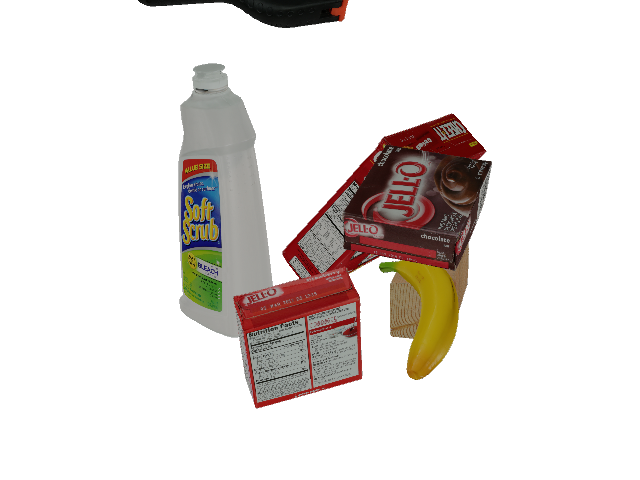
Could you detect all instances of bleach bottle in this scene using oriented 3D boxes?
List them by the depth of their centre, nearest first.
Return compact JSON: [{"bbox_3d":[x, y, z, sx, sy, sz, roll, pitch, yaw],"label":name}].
[{"bbox_3d":[-0.096,-0.040,0.990,0.067,0.251,0.103,-23,31,-36],"label":"bleach bottle"}]

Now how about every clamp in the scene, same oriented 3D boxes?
[{"bbox_3d":[-0.059,-0.226,0.875,0.171,0.120,0.039,12,-25,-5],"label":"clamp"}]

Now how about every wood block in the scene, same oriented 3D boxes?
[{"bbox_3d":[0.169,0.067,1.629,0.091,0.090,0.206,4,22,13],"label":"wood block"}]

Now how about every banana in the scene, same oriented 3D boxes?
[{"bbox_3d":[0.107,0.069,1.078,0.070,0.037,0.198,-30,28,12],"label":"banana"}]

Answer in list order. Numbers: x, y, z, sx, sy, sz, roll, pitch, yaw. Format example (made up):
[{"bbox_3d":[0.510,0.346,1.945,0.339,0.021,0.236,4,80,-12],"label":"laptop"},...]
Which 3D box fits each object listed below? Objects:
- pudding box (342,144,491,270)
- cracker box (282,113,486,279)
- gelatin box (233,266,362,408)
[{"bbox_3d":[0.076,-0.028,0.826,0.090,0.039,0.113,12,35,16],"label":"pudding box"},{"bbox_3d":[0.072,-0.045,1.250,0.163,0.072,0.214,-26,-18,-52],"label":"cracker box"},{"bbox_3d":[-0.013,0.061,0.664,0.073,0.030,0.089,-15,-41,-9],"label":"gelatin box"}]
